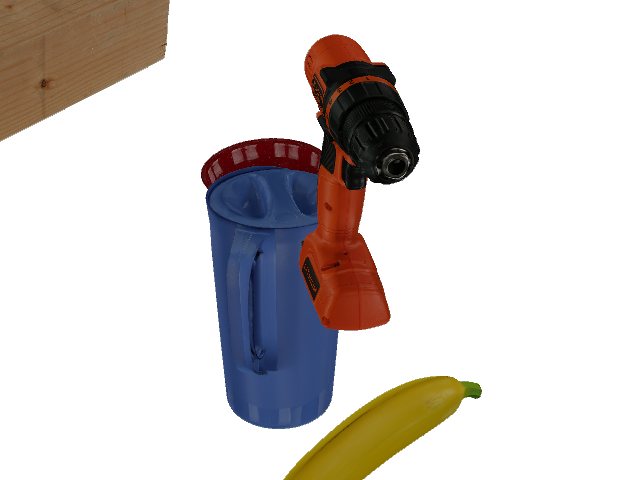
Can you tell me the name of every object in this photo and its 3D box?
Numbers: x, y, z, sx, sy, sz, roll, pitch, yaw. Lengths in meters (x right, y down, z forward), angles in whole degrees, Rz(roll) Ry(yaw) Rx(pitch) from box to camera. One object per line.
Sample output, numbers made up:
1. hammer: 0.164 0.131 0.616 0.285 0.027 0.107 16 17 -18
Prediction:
1. wood block: -0.232 -0.177 0.925 0.090 0.091 0.205 30 42 21
2. bowl: -0.066 -0.066 1.322 0.162 0.055 0.162 -2 33 1
3. pitcher: -0.044 0.063 1.022 0.149 0.243 0.145 -14 32 -25
4. banana: 0.026 0.148 0.715 0.197 0.069 0.037 -35 44 -4
5. power drill: 0.025 -0.032 0.752 0.057 0.188 0.184 -2 31 -10
